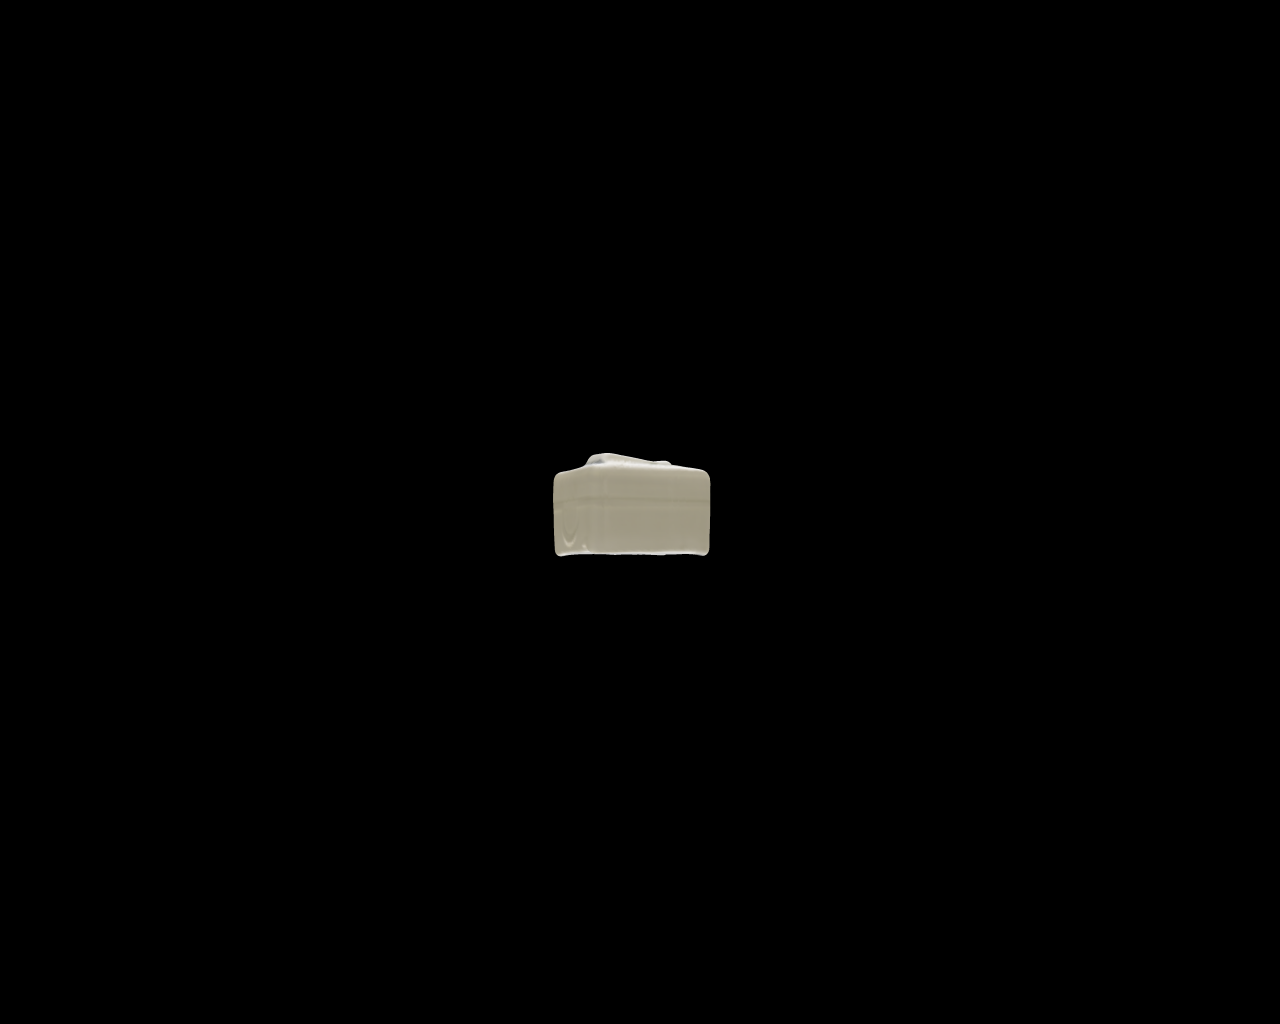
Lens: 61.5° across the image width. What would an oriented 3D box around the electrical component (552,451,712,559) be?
[{"bbox_3d":[0.001,-0.003,0.650,0.096,0.061,0.061,2,-4,-27],"label":"electrical component"}]
